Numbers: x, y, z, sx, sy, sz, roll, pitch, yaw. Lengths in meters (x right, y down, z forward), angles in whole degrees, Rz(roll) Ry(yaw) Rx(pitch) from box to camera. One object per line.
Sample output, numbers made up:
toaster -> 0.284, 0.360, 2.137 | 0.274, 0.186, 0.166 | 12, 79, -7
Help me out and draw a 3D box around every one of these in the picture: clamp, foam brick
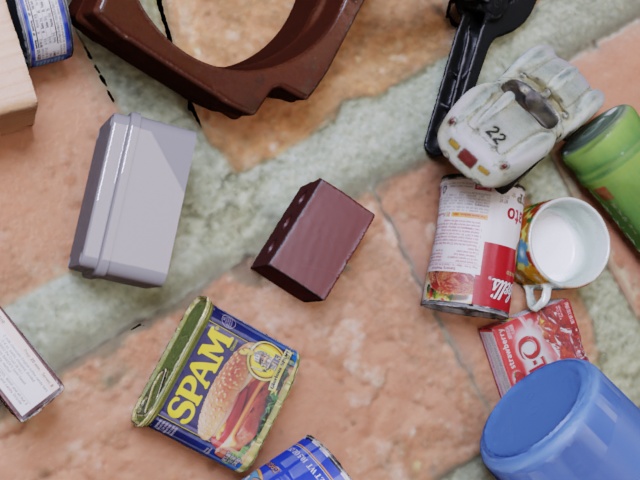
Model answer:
clamp -> 0.124, -0.178, 0.837 | 0.209, 0.036, 0.164 | -42, 133, -29
foam brick -> -0.005, 0.001, 0.791 | 0.051, 0.053, 0.078 | 34, 76, -12

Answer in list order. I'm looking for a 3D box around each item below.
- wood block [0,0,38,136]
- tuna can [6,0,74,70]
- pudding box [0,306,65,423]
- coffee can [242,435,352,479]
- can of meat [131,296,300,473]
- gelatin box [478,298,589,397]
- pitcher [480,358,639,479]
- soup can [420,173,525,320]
wood block -> -0.297, -0.095, 0.689 | 0.205, 0.091, 0.090 | -18, 91, -18
tuna can -> -0.197, -0.162, 0.728 | 0.033, 0.086, 0.086 | -18, 91, -19
pudding box -> -0.219, 0.064, 0.701 | 0.039, 0.090, 0.113 | -40, 98, -18
coffee can -> -0.039, 0.216, 0.737 | 0.140, 0.103, 0.103 | -31, 95, -17
can of meat -> -0.072, 0.104, 0.761 | 0.084, 0.058, 0.102 | 31, 78, -15
gelatin box -> 0.176, 0.100, 0.851 | 0.073, 0.030, 0.089 | -19, 91, -17
pitcher -> 0.224, 0.211, 0.798 | 0.242, 0.145, 0.149 | 46, 67, -14
soup can -> 0.118, 0.006, 0.821 | 0.068, 0.069, 0.102 | 12, 82, -16
